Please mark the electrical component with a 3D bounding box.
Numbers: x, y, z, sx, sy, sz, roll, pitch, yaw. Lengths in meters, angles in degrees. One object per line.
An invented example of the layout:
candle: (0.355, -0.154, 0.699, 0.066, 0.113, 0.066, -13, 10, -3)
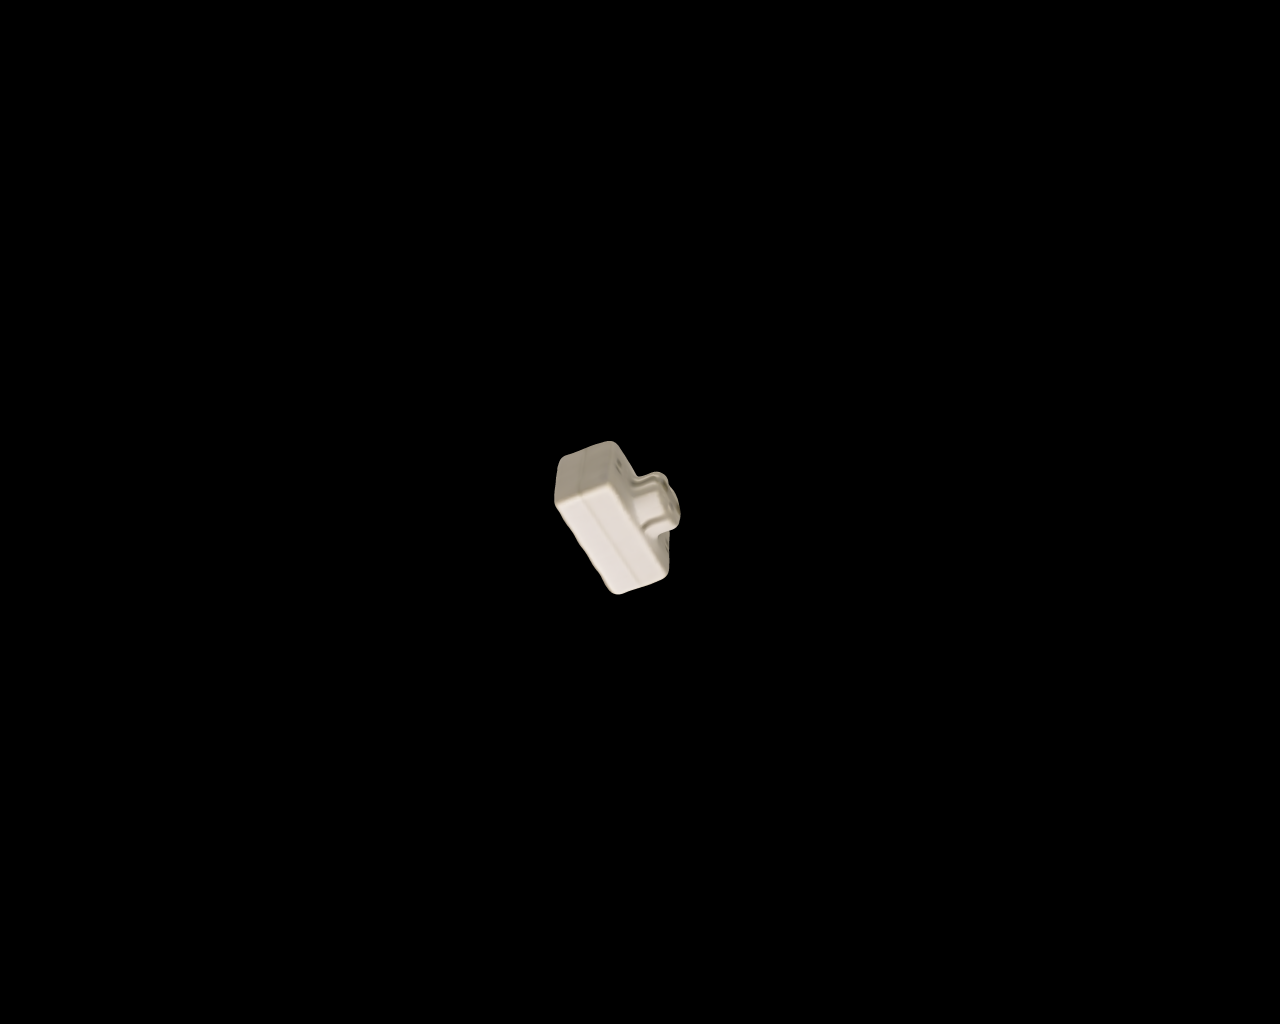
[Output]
electrical component: (0.001, -0.003, 0.650, 0.075, 0.083, 0.047, -21, 36, 16)
